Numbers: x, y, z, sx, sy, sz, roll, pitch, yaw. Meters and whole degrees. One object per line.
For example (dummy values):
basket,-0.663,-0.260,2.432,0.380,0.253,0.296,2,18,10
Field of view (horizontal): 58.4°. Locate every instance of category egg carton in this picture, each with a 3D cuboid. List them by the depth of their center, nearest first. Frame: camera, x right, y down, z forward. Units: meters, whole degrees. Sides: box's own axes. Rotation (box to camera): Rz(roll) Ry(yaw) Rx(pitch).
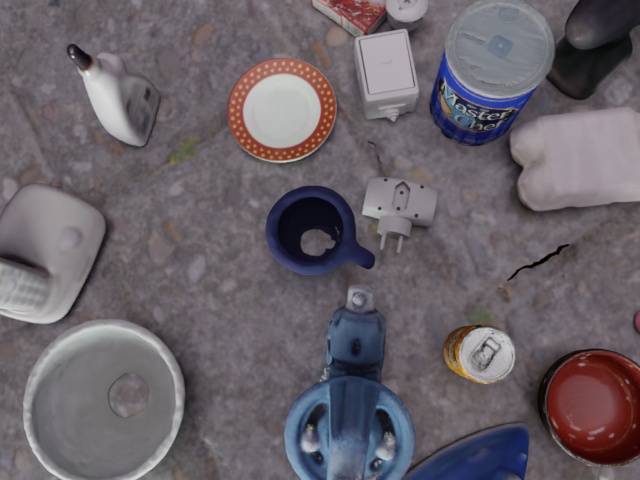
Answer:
egg carton,0.285,-0.087,0.622,0.150,0.069,0.107,-7,80,2

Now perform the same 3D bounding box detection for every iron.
iron,0.122,0.274,0.532,0.118,0.141,0.258,43,85,10

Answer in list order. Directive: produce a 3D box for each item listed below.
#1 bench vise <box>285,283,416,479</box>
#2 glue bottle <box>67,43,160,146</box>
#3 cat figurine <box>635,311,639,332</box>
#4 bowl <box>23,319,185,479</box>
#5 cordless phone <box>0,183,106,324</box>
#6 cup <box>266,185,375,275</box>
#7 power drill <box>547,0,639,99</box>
bench vise,0.018,0.146,0.521,0.121,0.220,0.207,-13,79,2
glue bottle,-0.224,-0.163,0.615,0.037,0.173,0.078,14,81,6
cat figurine,0.385,0.047,0.567,0.067,0.118,0.128,24,82,8
bowl,-0.215,0.168,0.606,0.167,0.075,0.167,-1,80,4
cordless phone,-0.312,0.007,0.584,0.094,0.185,0.148,19,82,7
cup,0.006,0.002,0.611,0.117,0.095,0.092,27,83,8
power drill,0.302,-0.230,0.575,0.075,0.208,0.230,44,85,10
